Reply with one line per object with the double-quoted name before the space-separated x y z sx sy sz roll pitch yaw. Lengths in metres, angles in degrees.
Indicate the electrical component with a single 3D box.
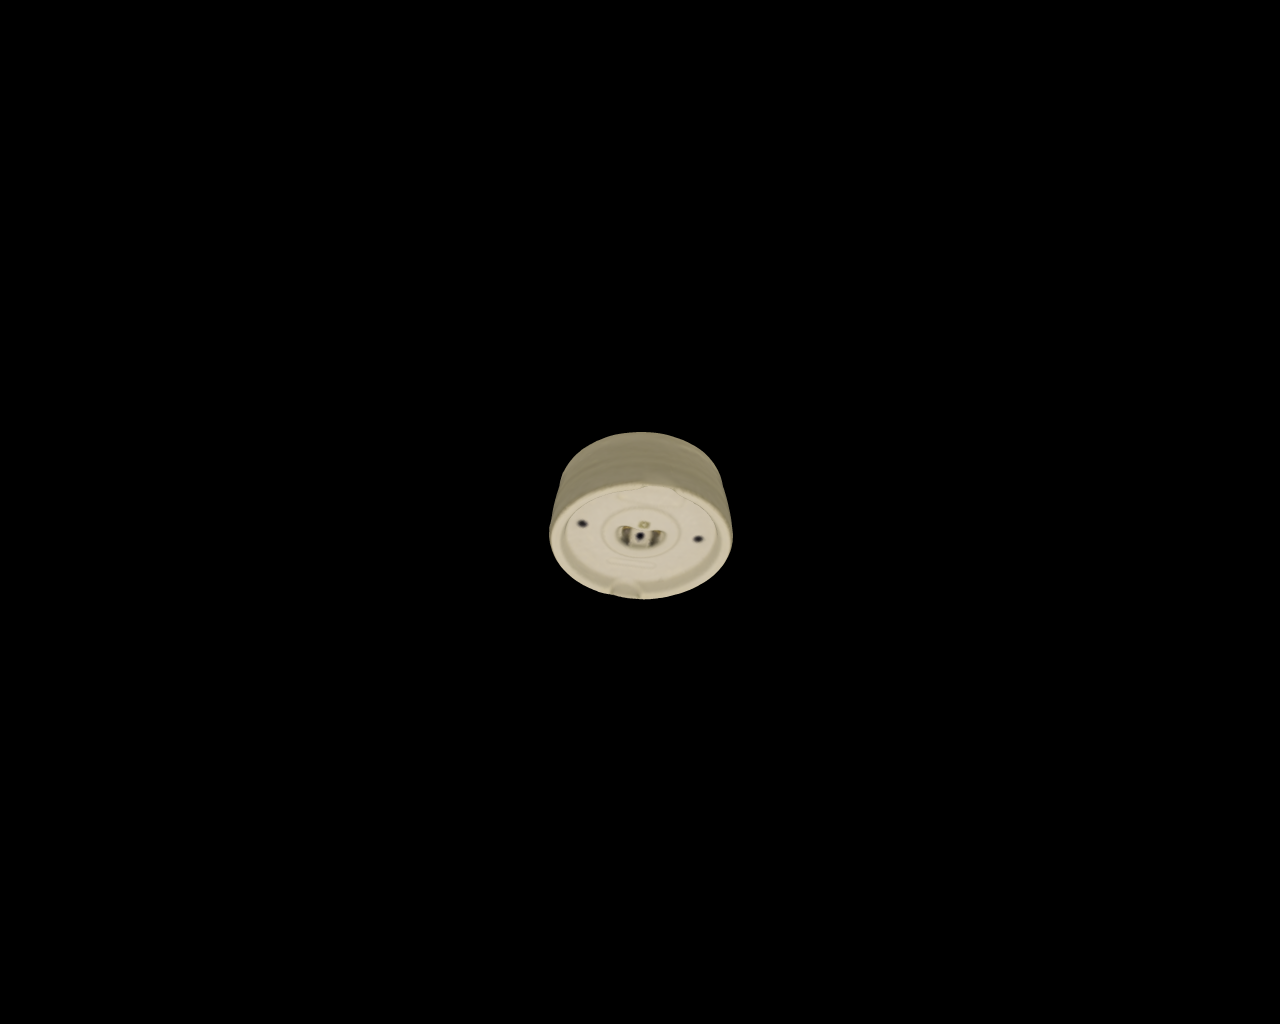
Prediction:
"electrical component" 0.001 -0.003 0.650 0.108 0.060 0.108 0 -42 0
